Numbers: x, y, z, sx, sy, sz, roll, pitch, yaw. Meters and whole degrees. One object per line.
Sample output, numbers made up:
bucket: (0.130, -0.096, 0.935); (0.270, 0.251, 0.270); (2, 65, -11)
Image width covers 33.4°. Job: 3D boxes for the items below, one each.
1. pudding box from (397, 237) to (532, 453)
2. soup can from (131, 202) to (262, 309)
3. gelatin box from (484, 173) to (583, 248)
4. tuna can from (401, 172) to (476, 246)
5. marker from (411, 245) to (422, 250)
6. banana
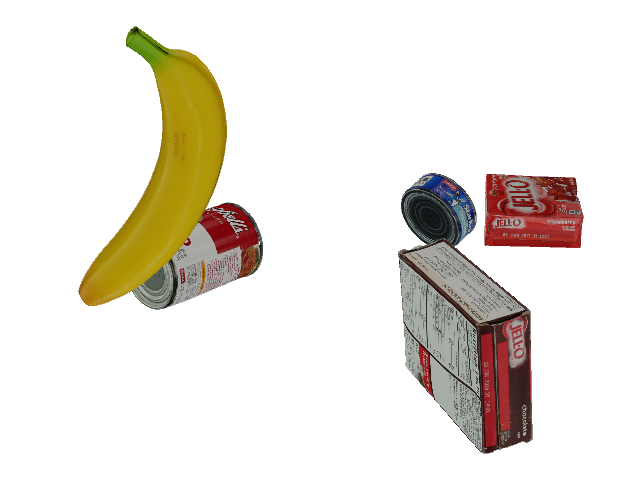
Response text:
pudding box: (0.087, 0.062, 0.653); (0.039, 0.090, 0.114); (-14, 27, -18)
soup can: (-0.108, 0.012, 0.903); (0.069, 0.068, 0.102); (0, 15, 43)
gelatin box: (0.167, -0.025, 0.844); (0.073, 0.030, 0.089); (3, 24, 8)
tuna can: (0.134, -0.033, 1.225); (0.033, 0.086, 0.086); (-40, 24, -31)
marker: (0.101, 0.035, 1.020); (0.020, 0.020, 0.121); (0, 21, -1)
banana: (-0.096, -0.037, 0.637); (0.069, 0.198, 0.037); (10, 34, -12)
